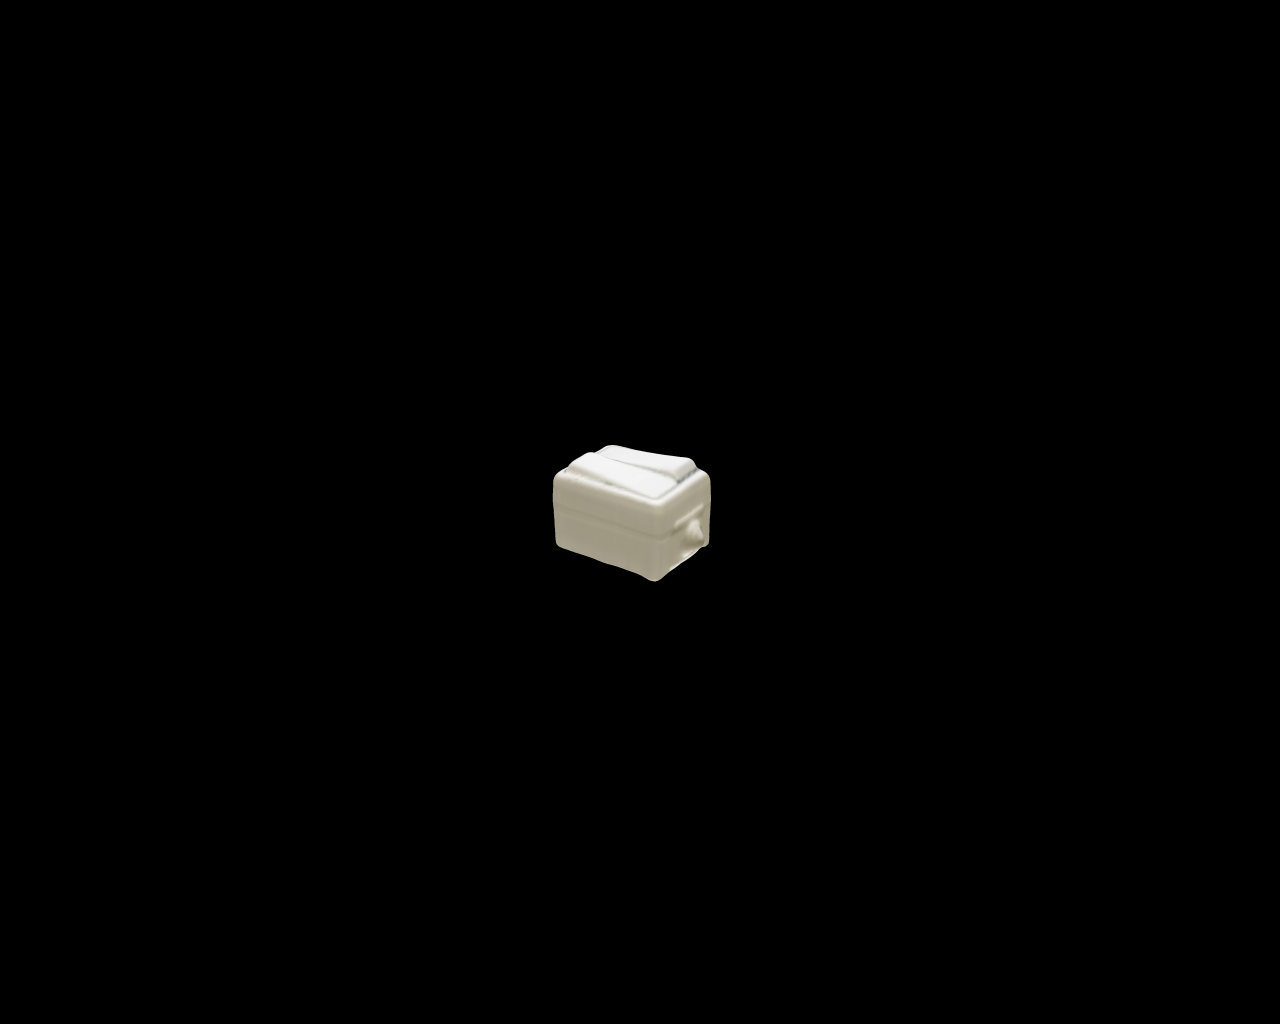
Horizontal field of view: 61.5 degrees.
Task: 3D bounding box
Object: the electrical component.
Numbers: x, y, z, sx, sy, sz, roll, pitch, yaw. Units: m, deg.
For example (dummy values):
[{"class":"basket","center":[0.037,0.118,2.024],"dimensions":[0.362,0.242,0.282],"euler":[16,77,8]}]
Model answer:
[{"class":"electrical component","center":[0.001,-0.003,0.650],"dimensions":[0.096,0.061,0.062],"euler":[18,32,31]}]
